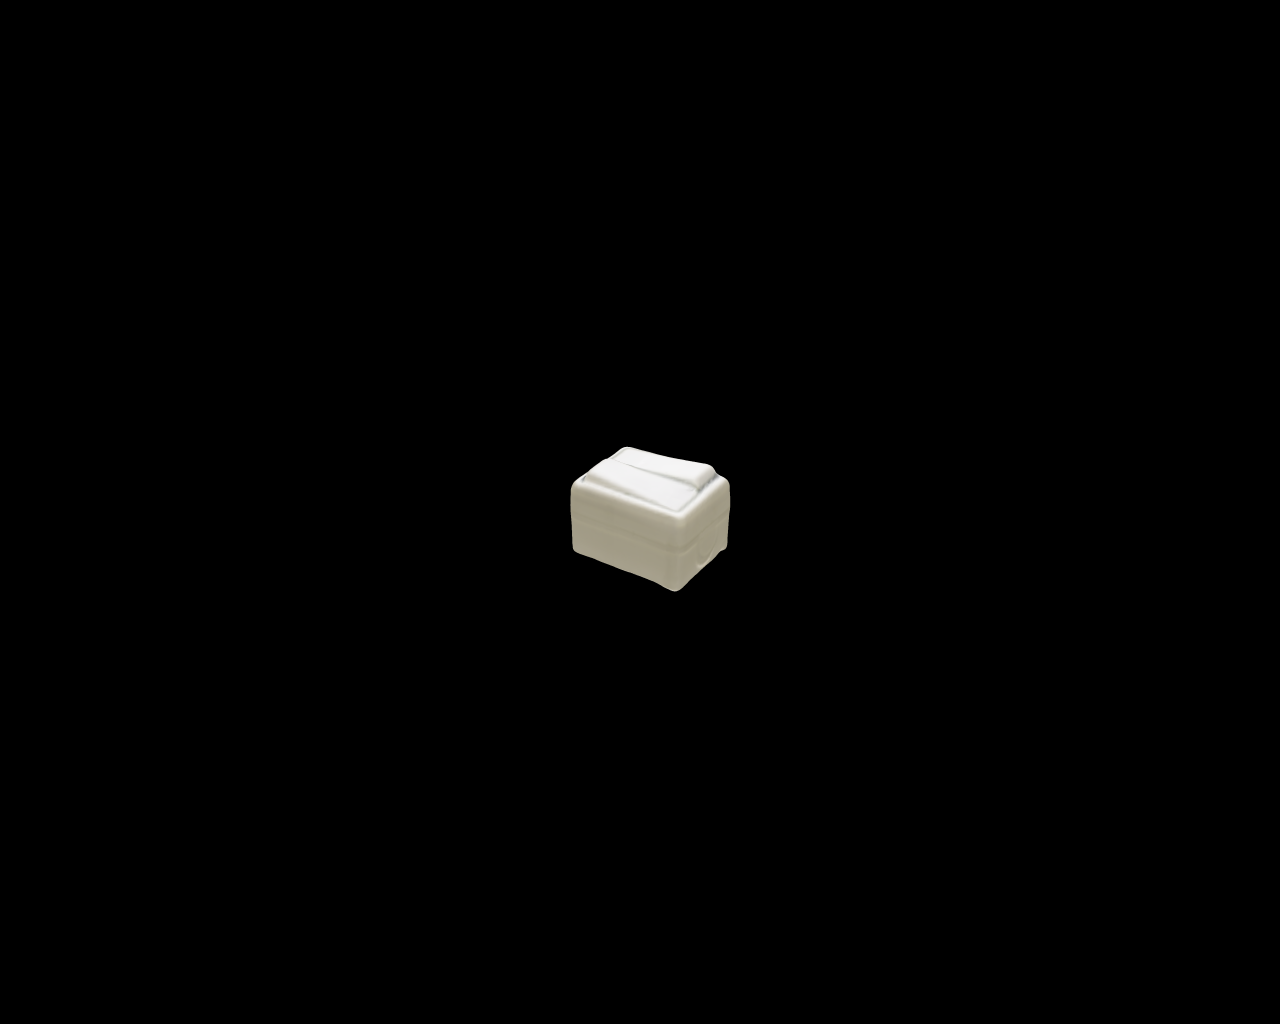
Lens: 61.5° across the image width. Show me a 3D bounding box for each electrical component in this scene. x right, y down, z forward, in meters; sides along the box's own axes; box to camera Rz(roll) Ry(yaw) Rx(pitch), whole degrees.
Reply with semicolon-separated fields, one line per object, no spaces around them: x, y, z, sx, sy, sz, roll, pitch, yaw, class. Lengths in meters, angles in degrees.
0.001;-0.003;0.650;0.096;0.061;0.062;20;36;29;electrical component
